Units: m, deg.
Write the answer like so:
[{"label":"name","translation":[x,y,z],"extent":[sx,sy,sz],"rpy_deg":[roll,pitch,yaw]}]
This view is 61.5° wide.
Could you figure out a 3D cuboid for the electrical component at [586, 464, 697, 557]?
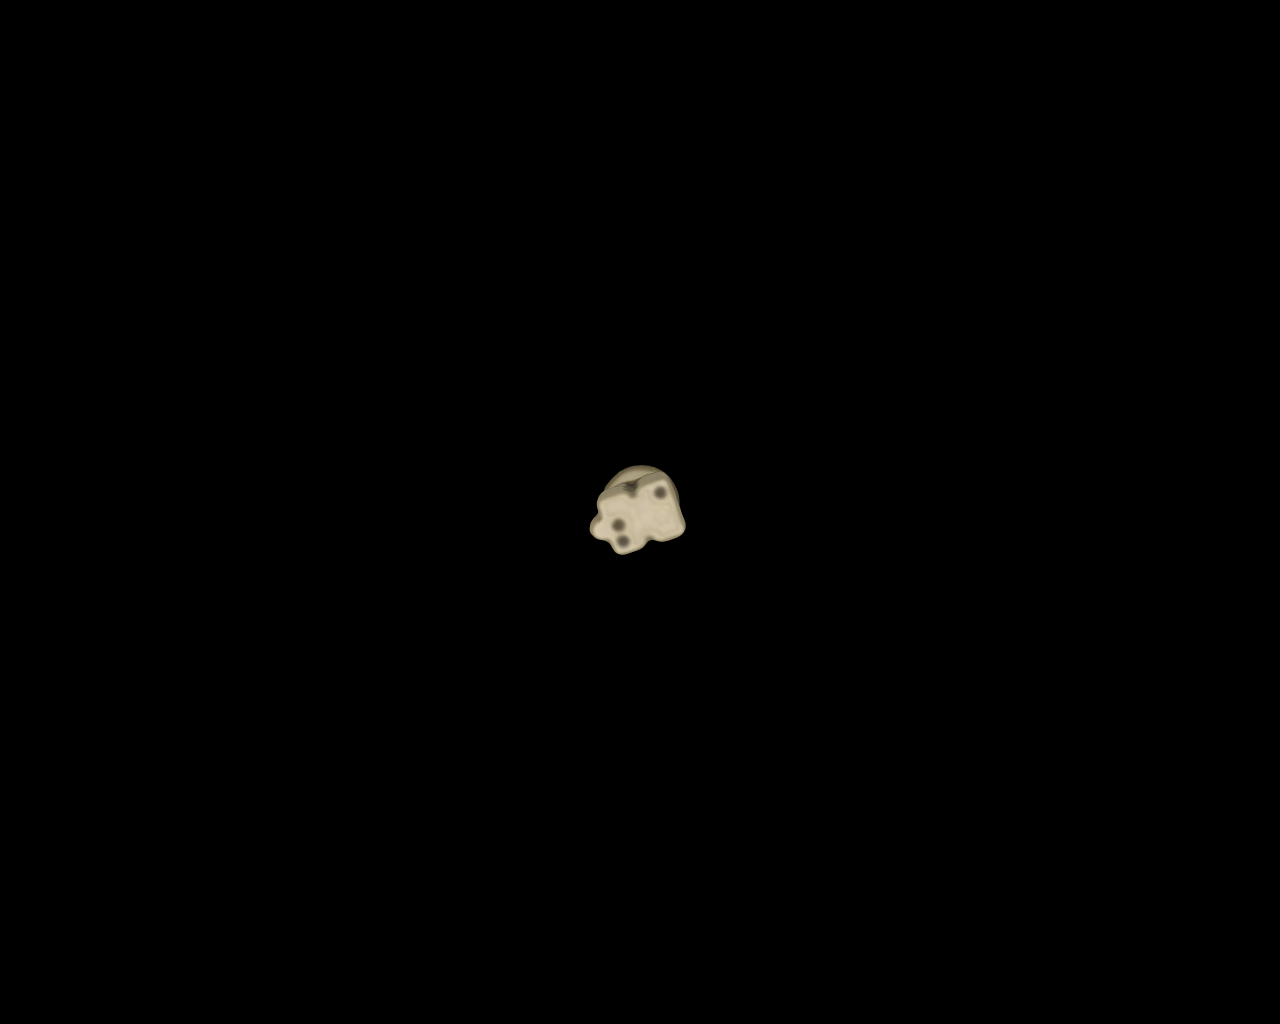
[{"label":"electrical component","translation":[0.001,-0.003,0.650],"extent":[0.066,0.048,0.055],"rpy_deg":[-18,11,4]}]
